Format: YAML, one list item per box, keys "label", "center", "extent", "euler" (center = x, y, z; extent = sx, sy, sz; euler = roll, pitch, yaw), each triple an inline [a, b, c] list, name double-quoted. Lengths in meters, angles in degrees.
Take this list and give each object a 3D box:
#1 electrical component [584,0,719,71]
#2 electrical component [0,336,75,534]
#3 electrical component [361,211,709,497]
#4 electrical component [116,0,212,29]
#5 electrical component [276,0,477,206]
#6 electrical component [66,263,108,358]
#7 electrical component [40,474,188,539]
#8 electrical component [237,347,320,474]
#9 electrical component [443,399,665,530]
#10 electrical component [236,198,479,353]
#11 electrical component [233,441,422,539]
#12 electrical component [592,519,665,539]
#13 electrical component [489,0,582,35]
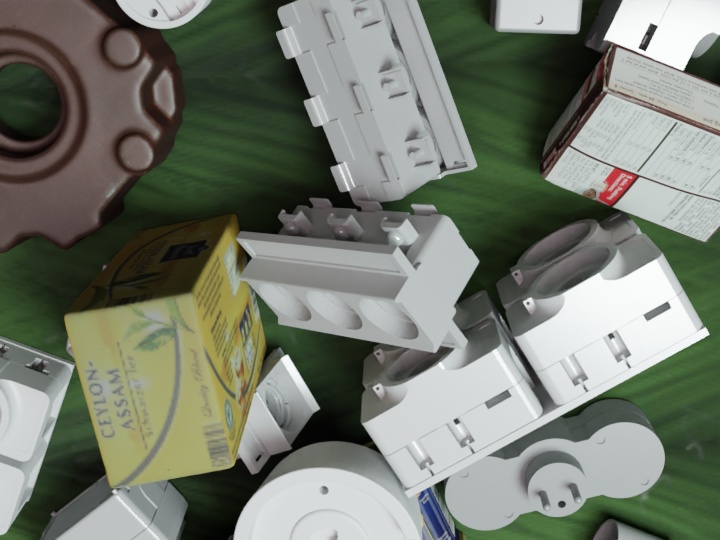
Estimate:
- label: "electrical component"
  center: [0.173, -0.154, 0.597]
  extent: [0.056, 0.050, 0.089]
  euler: [22, 106, -5]
- label: "electrical component"
  center: [-0.290, 0.083, 0.673]
  extent: [0.186, 0.060, 0.105]
  euler: [21, 106, -5]
- label: "electrical component"
  center: [0.091, 0.041, 0.628]
  extent: [0.186, 0.105, 0.060]
  euler: [-31, 103, 10]
- label: "electrical component"
  center: [-0.107, -0.165, 0.602]
  extent: [0.055, 0.047, 0.055]
  euler: [0, 107, 1]
- label: "electrical component"
  center: [0.006, -0.102, 0.603]
  extent: [0.079, 0.063, 0.121]
  euler: [-6, 112, 46]
- label: "electrical component"
  center: [-0.153, 0.027, 0.663]
  extent: [0.048, 0.048, 0.062]
  euler: [10, 100, -2]
- label: "electrical component"
  center: [-0.165, 0.175, 0.697]
  extent: [0.096, 0.061, 0.061]
  euler: [-38, 102, 11]
- label: "electrical component"
  center: [-0.068, 0.088, 0.666]
  extent: [0.064, 0.081, 0.042]
  euler: [-20, 106, 30]
- label: "electrical component"
  center: [0.121, 0.128, 0.670]
  extent: [0.138, 0.073, 0.052]
  euler: [-15, 106, 6]
- label: "electrical component"
  center: [0.000, 0.000, 0.598]
  extent: [0.078, 0.121, 0.063]
  euler: [52, 59, -36]
- label: "electrical component"
  center: [-0.015, 0.153, 0.630]
  extent: [0.108, 0.060, 0.108]
  euler: [2, 105, 7]
- label: "electrical component"
  center: [0.195, 0.198, 0.705]
  extent: [0.081, 0.043, 0.043]
  euler: [23, 106, -6]
- label: "electrical component"
  center: [0.099, -0.170, 0.581]
  extent: [0.047, 0.075, 0.083]
  euler: [2, 107, 1]
